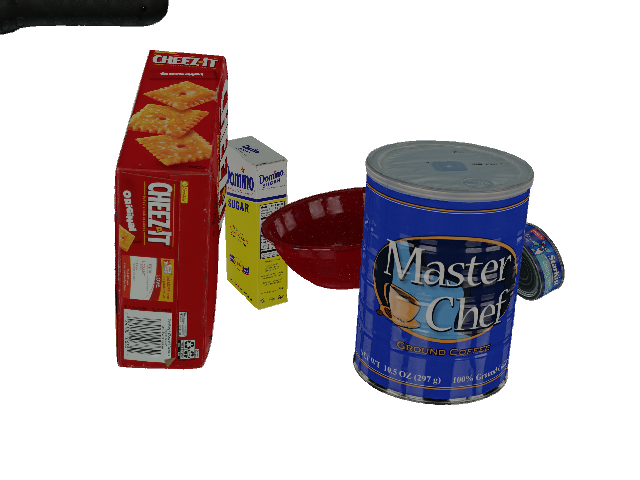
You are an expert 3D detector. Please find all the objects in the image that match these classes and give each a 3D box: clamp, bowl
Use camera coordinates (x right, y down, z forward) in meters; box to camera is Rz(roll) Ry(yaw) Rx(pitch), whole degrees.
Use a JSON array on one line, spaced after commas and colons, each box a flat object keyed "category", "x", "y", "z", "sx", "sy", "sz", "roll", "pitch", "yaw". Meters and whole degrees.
[{"category": "clamp", "x": -0.179, "y": -0.140, "z": 0.602, "sx": 0.171, "sy": 0.039, "sz": 0.120, "roll": -7, "pitch": 23, "yaw": -15}, {"category": "bowl", "x": 0.030, "y": 0.002, "z": 0.969, "sx": 0.162, "sy": 0.055, "sz": 0.162, "roll": -8, "pitch": 20, "yaw": 3}]

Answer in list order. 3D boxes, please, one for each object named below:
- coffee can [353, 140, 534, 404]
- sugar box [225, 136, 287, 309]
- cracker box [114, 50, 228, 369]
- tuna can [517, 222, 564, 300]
[{"category": "coffee can", "x": 0.075, "y": 0.018, "z": 0.677, "sx": 0.103, "sy": 0.140, "sz": 0.103, "roll": 2, "pitch": 22, "yaw": -1}, {"category": "sugar box", "x": -0.075, "y": -0.021, "z": 1.211, "sx": 0.048, "sy": 0.176, "sz": 0.093, "roll": -15, "pitch": 27, "yaw": -25}, {"category": "cracker box", "x": -0.109, "y": -0.030, "z": 0.813, "sx": 0.072, "sy": 0.164, "sz": 0.213, "roll": 3, "pitch": 30, "yaw": -3}, {"category": "tuna can", "x": 0.238, "y": 0.025, "z": 1.222, "sx": 0.033, "sy": 0.086, "sz": 0.086, "roll": -27, "pitch": 10, "yaw": -20}]
